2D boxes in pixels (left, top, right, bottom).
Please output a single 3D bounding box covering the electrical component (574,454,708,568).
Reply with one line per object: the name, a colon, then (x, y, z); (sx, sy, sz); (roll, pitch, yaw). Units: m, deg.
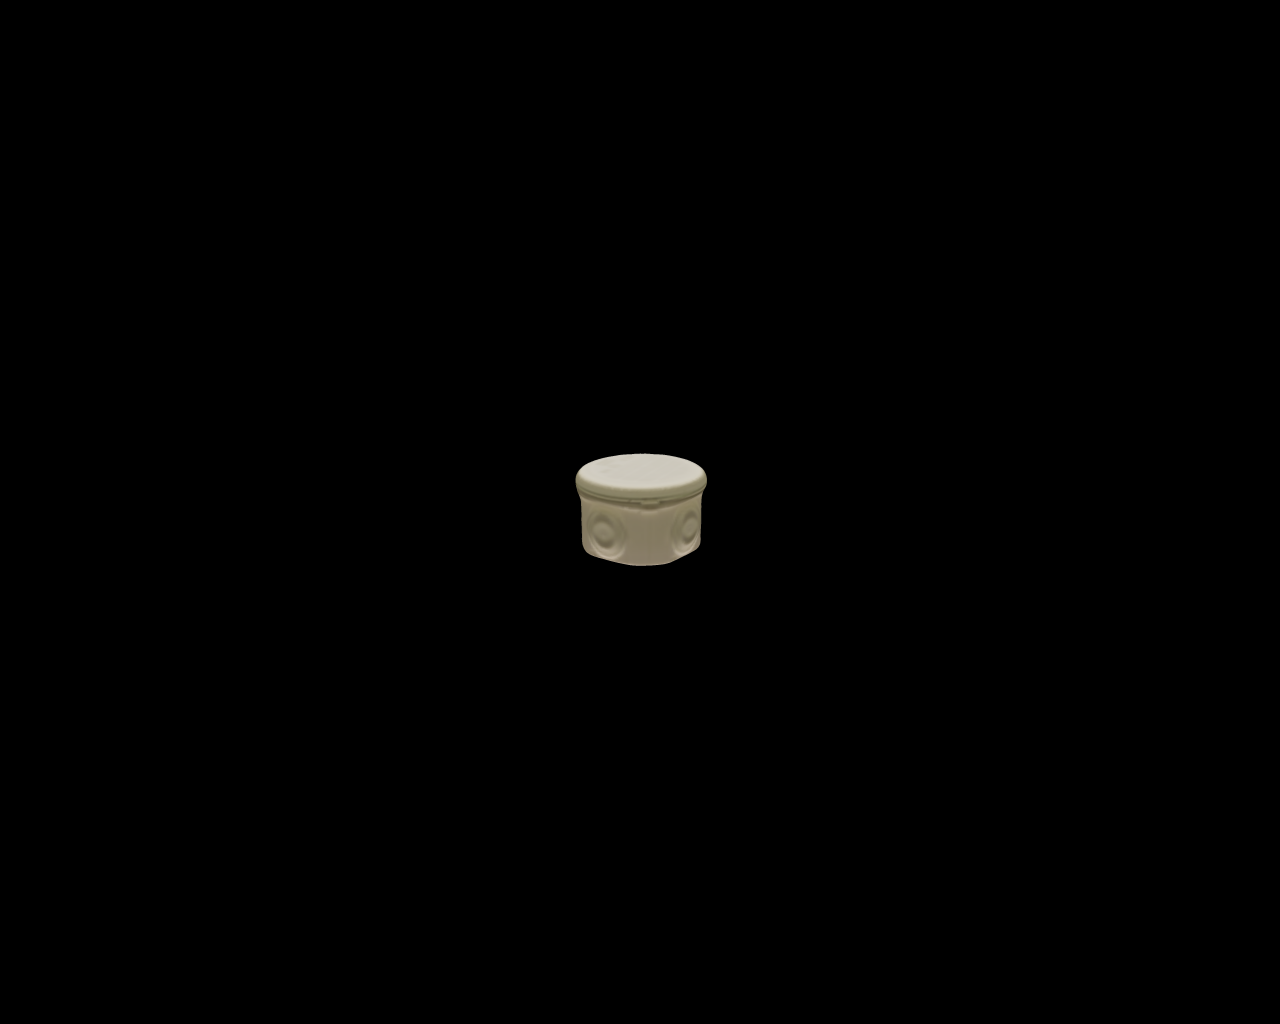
electrical component: (0.001, -0.003, 0.650); (0.080, 0.051, 0.080); (0, 18, 0)
